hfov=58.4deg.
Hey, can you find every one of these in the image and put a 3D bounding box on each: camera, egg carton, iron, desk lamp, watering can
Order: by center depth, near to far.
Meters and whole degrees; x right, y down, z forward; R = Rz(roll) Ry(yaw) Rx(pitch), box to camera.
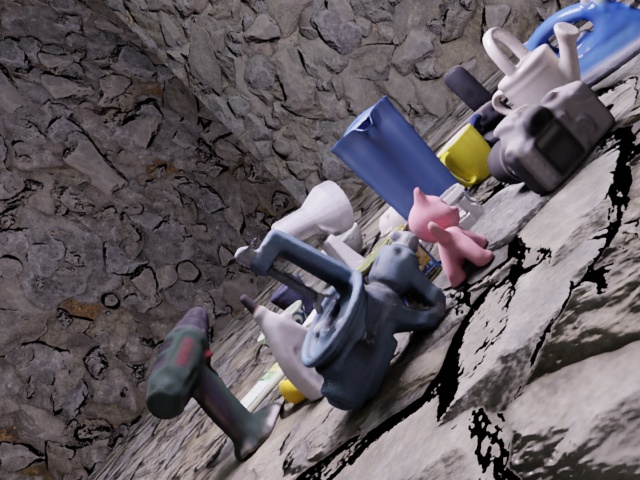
[{"bbox_3d":[0.286,-0.135,0.768,0.143,0.101,0.136,-45,5,-11],"label":"camera"},{"bbox_3d":[0.346,-0.277,0.933,0.172,0.194,0.101,-42,5,28],"label":"watering can"},{"bbox_3d":[0.451,-0.349,0.993,0.119,0.141,0.258,-47,5,-26],"label":"iron"},{"bbox_3d":[0.189,-0.060,1.173,0.150,0.069,0.107,-46,5,-24],"label":"egg carton"},{"bbox_3d":[0.011,0.004,1.249,0.203,0.213,0.118,-46,5,-21],"label":"desk lamp"}]

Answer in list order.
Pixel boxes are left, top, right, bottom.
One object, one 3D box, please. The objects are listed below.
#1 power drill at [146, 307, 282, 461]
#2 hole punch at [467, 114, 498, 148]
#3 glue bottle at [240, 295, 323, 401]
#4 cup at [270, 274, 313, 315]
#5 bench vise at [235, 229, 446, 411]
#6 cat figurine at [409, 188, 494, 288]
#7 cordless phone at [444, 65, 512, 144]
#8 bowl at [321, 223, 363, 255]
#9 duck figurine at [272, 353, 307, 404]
[{"bbox_3d":[-0.160,0.217,0.863,0.075,0.208,0.230,-43,5,17],"label":"power drill"},{"bbox_3d":[0.304,-0.186,1.152,0.101,0.091,0.109,-41,6,37],"label":"hole punch"},{"bbox_3d":[-0.046,0.137,0.791,0.037,0.173,0.078,-39,7,47],"label":"glue bottle"},{"bbox_3d":[-0.053,0.138,1.372,0.091,0.095,0.118,-42,5,24],"label":"cup"},{"bbox_3d":[0.020,0.054,0.659,0.208,0.220,0.121,-48,6,-40],"label":"bench vise"},{"bbox_3d":[0.154,-0.014,0.735,0.067,0.118,0.128,-43,5,16],"label":"cat figurine"},{"bbox_3d":[0.316,-0.273,1.239,0.147,0.185,0.094,-42,5,30],"label":"cordless phone"},{"bbox_3d":[0.054,0.038,1.455,0.167,0.075,0.167,-44,4,5],"label":"bowl"},{"bbox_3d":[-0.037,0.183,0.853,0.077,0.086,0.105,-40,6,42],"label":"duck figurine"}]
